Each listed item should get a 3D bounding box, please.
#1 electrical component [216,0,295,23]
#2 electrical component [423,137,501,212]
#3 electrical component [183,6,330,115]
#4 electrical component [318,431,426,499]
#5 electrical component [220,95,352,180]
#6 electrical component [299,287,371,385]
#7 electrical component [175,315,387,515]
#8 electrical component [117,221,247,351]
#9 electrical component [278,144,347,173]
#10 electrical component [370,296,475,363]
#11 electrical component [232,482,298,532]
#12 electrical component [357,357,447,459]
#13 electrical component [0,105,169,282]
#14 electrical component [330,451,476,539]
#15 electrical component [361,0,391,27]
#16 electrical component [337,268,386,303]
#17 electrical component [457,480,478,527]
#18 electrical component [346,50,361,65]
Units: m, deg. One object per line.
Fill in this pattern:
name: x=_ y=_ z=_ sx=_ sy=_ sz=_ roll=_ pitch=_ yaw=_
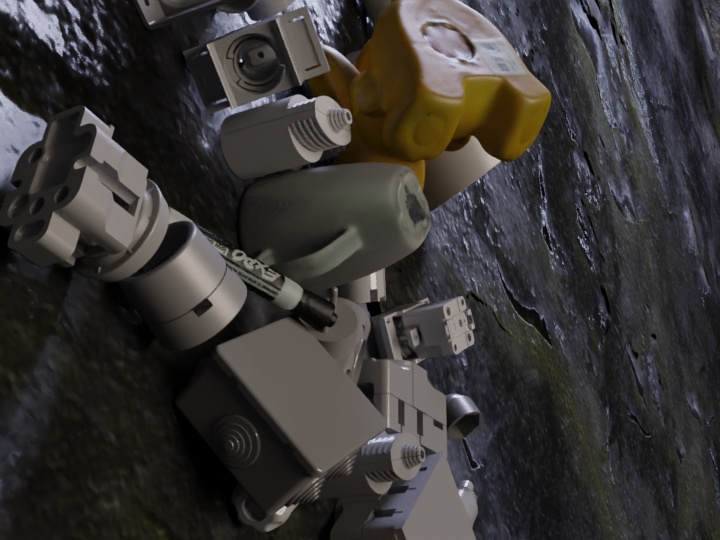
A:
electrical component: x=-0.066 y=-0.192 z=0.711 sx=0.079 sy=0.043 sz=0.077 roll=59 pitch=33 yaw=-32
electrical component: x=0.084 y=-0.092 z=0.904 sx=0.064 sy=0.099 sz=0.099 roll=66 pitch=29 yaw=-11
electrical component: x=-0.063 y=-0.131 z=0.669 sx=0.063 sy=0.081 sz=0.042 roll=-89 pitch=160 yaw=-72
electrical component: x=0.003 y=0.121 z=0.681 sx=0.043 sy=0.081 sz=0.043 roll=32 pitch=52 yaw=-54
electrical component: x=-0.042 y=-0.086 z=0.675 sx=0.043 sy=0.081 sz=0.043 roll=33 pitch=52 yaw=-54
electrical component: x=-0.021 y=0.046 z=0.684 sx=0.077 sy=0.044 sz=0.079 roll=-69 pitch=170 yaw=-46
electrical component: x=-0.044 y=0.081 z=0.607 sx=0.099 sy=0.048 sz=0.100 roll=49 pitch=26 yaw=10
electrical component: x=-0.096 y=0.007 z=0.569 sx=0.047 sy=0.055 sz=0.055 roll=57 pitch=34 yaw=-28
electrical component: x=-0.037 y=-0.089 z=0.722 sx=0.040 sy=0.046 sz=0.040 roll=28 pitch=57 yaw=-56
electrical component: x=0.050 y=0.046 z=0.817 sx=0.081 sy=0.064 sz=0.042 roll=-21 pitch=96 yaw=-61
electrical component: x=-0.048 y=0.126 z=0.633 sx=0.061 sy=0.035 sz=0.035 roll=-39 pitch=114 yaw=-62
electrical component: x=0.020 y=0.098 z=0.753 sx=0.089 sy=0.050 sz=0.055 roll=36 pitch=48 yaw=-50
electrical component: x=-0.129 y=-0.030 z=0.516 sx=0.057 sy=0.058 sz=0.078 roll=43 pitch=44 yaw=-44
electrical component: x=0.040 y=0.214 z=0.735 sx=0.089 sy=0.062 sz=0.150 roll=-48 pitch=122 yaw=-57
electrical component: x=0.030 y=-0.225 z=0.896 sx=0.047 sy=0.055 sz=0.055 roll=66 pitch=30 yaw=-30
electrical component: x=0.000 y=0.000 z=0.769 sx=0.040 sy=0.040 sz=0.046 roll=-4 pitch=90 yaw=-62
electrical component: x=0.076 y=0.186 z=0.846 sx=0.061 sy=0.035 sz=0.035 roll=-46 pitch=120 yaw=-61
electrical component: x=0.049 y=-0.155 z=0.883 sx=0.138 sy=0.074 sz=0.052 roll=-3 pitch=82 yaw=-62
